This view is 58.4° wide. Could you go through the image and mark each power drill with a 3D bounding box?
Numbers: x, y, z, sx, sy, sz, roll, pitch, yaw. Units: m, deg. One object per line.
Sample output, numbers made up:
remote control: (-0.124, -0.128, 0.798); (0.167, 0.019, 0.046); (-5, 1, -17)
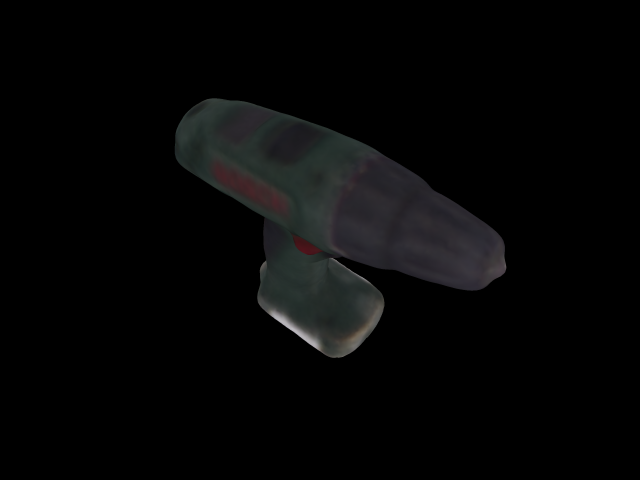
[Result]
power drill: (0.004, 0.001, 0.400); (0.229, 0.208, 0.076); (32, 64, 18)
